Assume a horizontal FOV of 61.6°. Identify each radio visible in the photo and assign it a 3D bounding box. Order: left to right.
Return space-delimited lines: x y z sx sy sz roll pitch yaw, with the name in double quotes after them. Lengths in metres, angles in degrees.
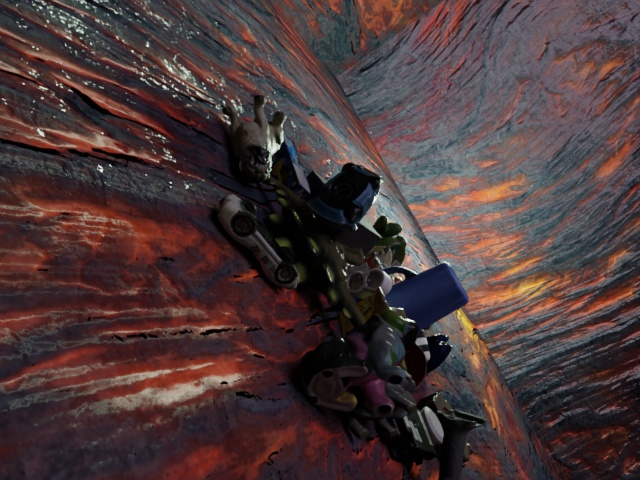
0.043 -0.061 1.288 0.131 0.073 0.230 32 16 -45 "radio"

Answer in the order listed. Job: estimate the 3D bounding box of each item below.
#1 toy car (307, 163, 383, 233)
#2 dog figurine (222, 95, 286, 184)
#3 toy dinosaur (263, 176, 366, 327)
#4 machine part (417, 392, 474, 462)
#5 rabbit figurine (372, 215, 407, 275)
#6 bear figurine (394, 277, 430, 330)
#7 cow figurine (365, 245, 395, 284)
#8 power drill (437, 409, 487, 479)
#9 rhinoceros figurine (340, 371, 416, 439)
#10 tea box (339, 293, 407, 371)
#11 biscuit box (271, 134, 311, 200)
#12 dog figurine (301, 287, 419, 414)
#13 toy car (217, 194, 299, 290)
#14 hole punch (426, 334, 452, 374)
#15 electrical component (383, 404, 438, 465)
0.053 -0.075 1.088 0.109 0.162 0.102 31 -30 23 "toy car"
-0.129 -0.183 1.143 0.172 0.121 0.190 28 48 -54 "dog figurine"
-0.001 0.039 1.081 0.471 0.105 0.198 53 22 14 "toy dinosaur"
0.297 0.449 1.280 0.179 0.056 0.179 50 18 -23 "machine part"
0.165 0.006 1.570 0.121 0.159 0.170 26 9 -37 "rabbit figurine"
0.212 0.157 1.452 0.120 0.132 0.196 90 -18 -63 "bear figurine"
0.152 0.097 1.370 0.085 0.127 0.195 32 32 -63 "cow figurine"
0.256 0.432 1.021 0.232 0.086 0.207 24 82 -52 "power drill"
0.104 0.279 0.939 0.190 0.073 0.112 5 26 -44 "rhinoceros figurine"
0.103 0.202 1.086 0.068 0.098 0.170 48 18 -35 "tea box"
-0.081 -0.173 1.292 0.059 0.063 0.203 39 24 -47 "biscuit box"
0.070 0.170 0.887 0.219 0.192 0.108 -81 177 -59 "dog figurine"
-0.101 0.006 0.920 0.201 0.056 0.074 52 11 -25 "toy car"
0.298 0.308 1.453 0.142 0.116 0.092 31 40 -57 "hole punch"
0.160 0.362 1.033 0.134 0.058 0.115 41 22 -45 "electrical component"
